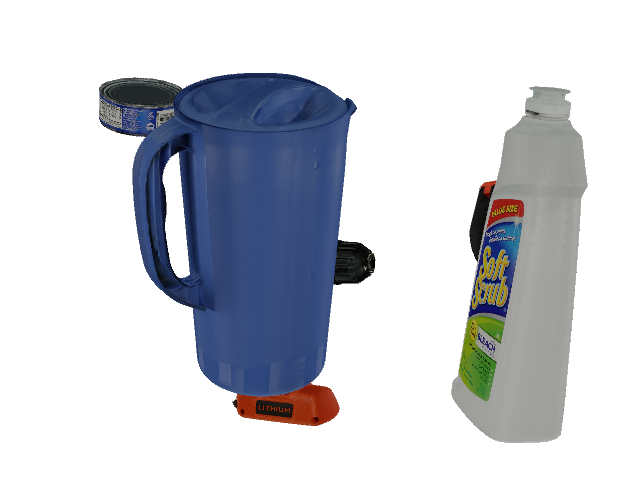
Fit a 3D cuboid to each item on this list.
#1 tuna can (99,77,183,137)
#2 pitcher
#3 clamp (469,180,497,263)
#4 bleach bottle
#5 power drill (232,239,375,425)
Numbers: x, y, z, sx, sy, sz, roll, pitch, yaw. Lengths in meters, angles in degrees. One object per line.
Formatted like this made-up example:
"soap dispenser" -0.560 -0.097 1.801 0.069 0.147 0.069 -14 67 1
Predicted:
"tuna can" -0.177 -0.133 1.062 0.086 0.034 0.086 6 25 -3
"pitcher" -0.055 0.000 0.838 0.149 0.243 0.145 5 26 7
"clamp" 0.175 0.031 1.017 0.120 0.171 0.039 -25 7 -43
"bleach bottle" 0.149 0.014 0.777 0.068 0.251 0.103 0 15 -13
"power drill" -0.026 0.087 1.068 0.185 0.188 0.057 1 9 30
